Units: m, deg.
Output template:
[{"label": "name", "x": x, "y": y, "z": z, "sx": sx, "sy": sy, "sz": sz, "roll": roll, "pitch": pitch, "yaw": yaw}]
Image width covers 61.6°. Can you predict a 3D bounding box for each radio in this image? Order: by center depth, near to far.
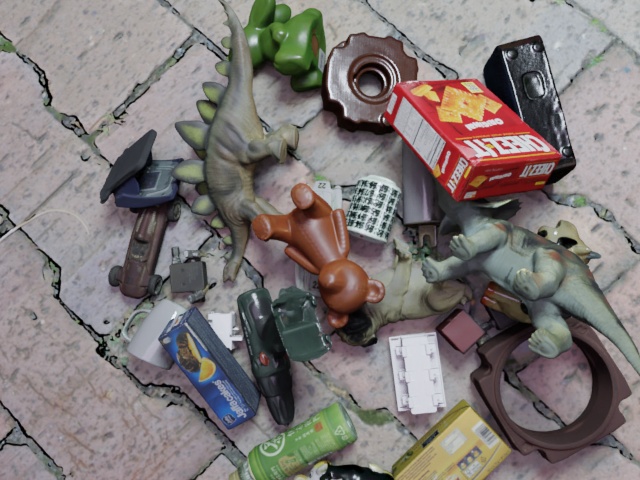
[{"label": "radio", "x": 0.337, "y": -0.203, "z": 0.875, "sx": 0.073, "sy": 0.131, "sz": 0.229, "roll": -15, "pitch": 83, "yaw": 5}]

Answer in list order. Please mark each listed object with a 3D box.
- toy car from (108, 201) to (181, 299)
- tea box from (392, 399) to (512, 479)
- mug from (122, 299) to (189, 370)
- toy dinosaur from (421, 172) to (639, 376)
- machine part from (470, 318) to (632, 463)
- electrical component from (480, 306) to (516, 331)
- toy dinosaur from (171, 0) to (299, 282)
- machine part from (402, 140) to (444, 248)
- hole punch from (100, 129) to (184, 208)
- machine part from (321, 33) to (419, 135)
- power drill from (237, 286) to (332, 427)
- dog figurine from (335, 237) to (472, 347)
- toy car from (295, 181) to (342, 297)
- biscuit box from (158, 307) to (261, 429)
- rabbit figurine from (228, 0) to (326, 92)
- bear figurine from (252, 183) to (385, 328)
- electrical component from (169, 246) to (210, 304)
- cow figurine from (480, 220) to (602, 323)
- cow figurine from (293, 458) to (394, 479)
[{"label": "toy car", "x": -0.311, "y": 0.004, "z": 0.954, "sx": 0.089, "sy": 0.053, "sz": 0.202, "roll": 14, "pitch": 87, "yaw": 9}, {"label": "tea box", "x": 0.209, "y": 0.353, "z": 0.866, "sx": 0.169, "sy": 0.068, "sz": 0.098, "roll": -42, "pitch": 83, "yaw": 1}, {"label": "mug", "x": -0.280, "y": 0.154, "z": 0.929, "sx": 0.110, "sy": 0.080, "sz": 0.107, "roll": 24, "pitch": 77, "yaw": 19}, {"label": "toy dinosaur", "x": 0.292, "y": 0.036, "z": 0.751, "sx": 0.192, "sy": 0.131, "sz": 0.405, "roll": -27, "pitch": 53, "yaw": -32}, {"label": "machine part", "x": 0.363, "y": 0.229, "z": 0.856, "sx": 0.201, "sy": 0.087, "sz": 0.201, "roll": -30, "pitch": 82, "yaw": 2}, {"label": "electrical component", "x": 0.303, "y": 0.114, "z": 0.902, "sx": 0.094, "sy": 0.021, "sz": 0.063, "roll": -28, "pitch": 82, "yaw": 0}, {"label": "toy dinosaur", "x": -0.143, "y": -0.158, "z": 0.904, "sx": 0.199, "sy": 0.105, "sz": 0.470, "roll": 10, "pitch": 99, "yaw": 9}, {"label": "machine part", "x": 0.177, "y": -0.107, "z": 0.908, "sx": 0.079, "sy": 0.079, "sz": 0.243, "roll": -1, "pitch": 85, "yaw": 5}, {"label": "hole punch", "x": -0.306, "y": -0.112, "z": 0.934, "sx": 0.116, "sy": 0.092, "sz": 0.142, "roll": -25, "pitch": 43, "yaw": 27}, {"label": "machine part", "x": 0.087, "y": -0.269, "z": 0.926, "sx": 0.179, "sy": 0.056, "sz": 0.179, "roll": 1, "pitch": 85, "yaw": -7}, {"label": "power drill", "x": -0.057, "y": 0.173, "z": 0.851, "sx": 0.086, "sy": 0.207, "sz": 0.232, "roll": -13, "pitch": 74, "yaw": -23}, {"label": "dog figurine", "x": 0.136, "y": 0.115, "z": 0.891, "sx": 0.172, "sy": 0.121, "sz": 0.190, "roll": 32, "pitch": 102, "yaw": 10}, {"label": "toy car", "x": -0.002, "y": -0.003, "z": 0.924, "sx": 0.074, "sy": 0.056, "sz": 0.201, "roll": 4, "pitch": 86, "yaw": 6}, {"label": "biscuit box", "x": -0.177, "y": 0.211, "z": 0.882, "sx": 0.059, "sy": 0.063, "sz": 0.202, "roll": -30, "pitch": 104, "yaw": 11}, {"label": "rabbit figurine", "x": -0.085, "y": -0.346, "z": 0.935, "sx": 0.170, "sy": 0.121, "sz": 0.159, "roll": 4, "pitch": 92, "yaw": 19}, {"label": "bear figurine", "x": 0.002, "y": 0.029, "z": 0.821, "sx": 0.120, "sy": 0.132, "sz": 0.196, "roll": -34, "pitch": 66, "yaw": 20}, {"label": "electrical component", "x": -0.228, "y": 0.061, "z": 0.943, "sx": 0.078, "sy": 0.045, "sz": 0.102, "roll": -1, "pitch": 85, "yaw": 3}, {"label": "cow figurine", "x": 0.358, "y": 0.047, "z": 0.864, "sx": 0.127, "sy": 0.085, "sz": 0.195, "roll": 32, "pitch": 71, "yaw": 16}, {"label": "cow figurine", "x": 0.042, "y": 0.400, "z": 0.877, "sx": 0.167, "sy": 0.068, "sz": 0.098, "roll": 22, "pitch": 81, "yaw": 3}]
